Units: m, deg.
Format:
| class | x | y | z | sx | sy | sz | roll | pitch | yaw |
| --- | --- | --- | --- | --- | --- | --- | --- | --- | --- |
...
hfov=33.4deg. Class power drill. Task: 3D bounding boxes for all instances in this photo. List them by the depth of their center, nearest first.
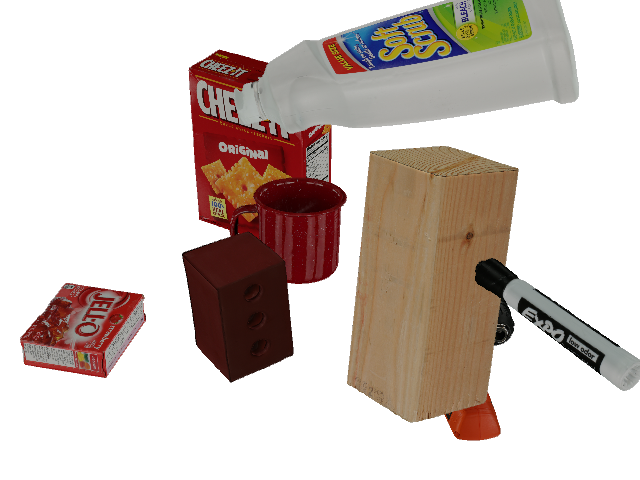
| class | x | y | z | sx | sy | sz | roll | pitch | yaw |
| --- | --- | --- | --- | --- | --- | --- | --- | --- | --- |
| power drill | 0.167 | 0.118 | 1.149 | 0.057 | 0.188 | 0.184 | -2 | 24 | -4 |

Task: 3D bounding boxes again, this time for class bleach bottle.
| class | x | y | z | sx | sy | sz | roll | pitch | yaw |
| --- | --- | --- | --- | --- | --- | --- | --- | --- | --- |
| bleach bottle | 0.058 | -0.124 | 0.799 | 0.251 | 0.102 | 0.068 | -13 | -43 | 11 |

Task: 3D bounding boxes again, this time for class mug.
| class | x | y | z | sx | sy | sz | roll | pitch | yaw |
| --- | --- | --- | --- | --- | --- | --- | --- | --- | --- |
| mug | -0.033 | -0.009 | 1.077 | 0.117 | 0.081 | 0.093 | 0 | 26 | -3 |

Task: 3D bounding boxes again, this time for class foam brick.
| class | x | y | z | sx | sy | sz | roll | pitch | yaw |
| --- | --- | --- | --- | --- | --- | --- | --- | --- | --- |
| foam brick | -0.055 | 0.043 | 0.716 | 0.052 | 0.078 | 0.051 | -21 | 34 | -25 |

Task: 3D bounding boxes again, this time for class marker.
| class | x | y | z | sx | sy | sz | roll | pitch | yaw |
| --- | --- | --- | --- | --- | --- | --- | --- | --- | --- |
| marker | 0.131 | 0.044 | 0.604 | 0.020 | 0.020 | 0.121 | 0 | 28 | -39 |

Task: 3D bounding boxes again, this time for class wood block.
| class | x | y | z | sx | sy | sz | roll | pitch | yaw |
| --- | --- | --- | --- | --- | --- | --- | --- | --- | --- |
| wood block | 0.091 | 0.033 | 0.889 | 0.090 | 0.206 | 0.090 | -7 | 21 | -37 |

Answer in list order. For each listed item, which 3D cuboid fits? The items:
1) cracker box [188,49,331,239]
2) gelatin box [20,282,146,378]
| class | x | y | z | sx | sy | sz | roll | pitch | yaw |
| --- | --- | --- | --- | --- | --- | --- | --- | --- | --- |
| cracker box | -0.072 | -0.103 | 1.285 | 0.164 | 0.214 | 0.072 | 19 | 39 | 26 |
| gelatin box | -0.195 | 0.072 | 0.886 | 0.073 | 0.030 | 0.089 | 8 | 32 | 12 |
